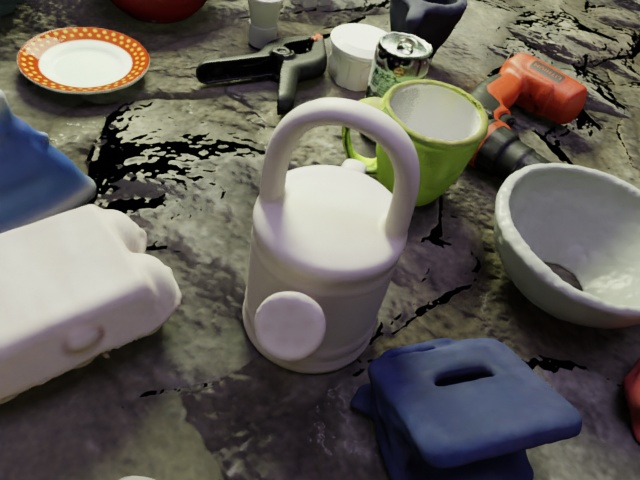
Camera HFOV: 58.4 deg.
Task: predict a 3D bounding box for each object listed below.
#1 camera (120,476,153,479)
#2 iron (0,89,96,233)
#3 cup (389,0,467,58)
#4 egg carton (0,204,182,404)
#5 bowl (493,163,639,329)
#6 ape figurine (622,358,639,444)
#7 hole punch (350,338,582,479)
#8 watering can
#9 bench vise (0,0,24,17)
[{"bbox_3d":[-0.056,0.191,0.243,0.143,0.101,0.137,18,47,5],"label":"camera"},{"bbox_3d":[-0.296,-0.056,0.393,0.259,0.141,0.118,-17,53,-26],"label":"iron"},{"bbox_3d":[0.119,-0.254,0.697,0.091,0.095,0.118,22,47,8],"label":"cup"},{"bbox_3d":[-0.175,0.040,0.379,0.151,0.069,0.107,-26,57,-31],"label":"egg carton"},{"bbox_3d":[0.218,0.014,0.484,0.167,0.075,0.167,6,47,-6],"label":"bowl"},{"bbox_3d":[0.264,0.099,0.403,0.077,0.092,0.076,21,47,8],"label":"ape figurine"},{"bbox_3d":[0.086,0.104,0.361,0.109,0.091,0.101,-7,49,-17],"label":"hole punch"},{"bbox_3d":[0.006,0.002,0.367,0.101,0.194,0.172,1,47,-10],"label":"watering can"},{"bbox_3d":[-0.358,-0.292,0.544,0.121,0.220,0.207,2,47,-10],"label":"bench vise"}]
